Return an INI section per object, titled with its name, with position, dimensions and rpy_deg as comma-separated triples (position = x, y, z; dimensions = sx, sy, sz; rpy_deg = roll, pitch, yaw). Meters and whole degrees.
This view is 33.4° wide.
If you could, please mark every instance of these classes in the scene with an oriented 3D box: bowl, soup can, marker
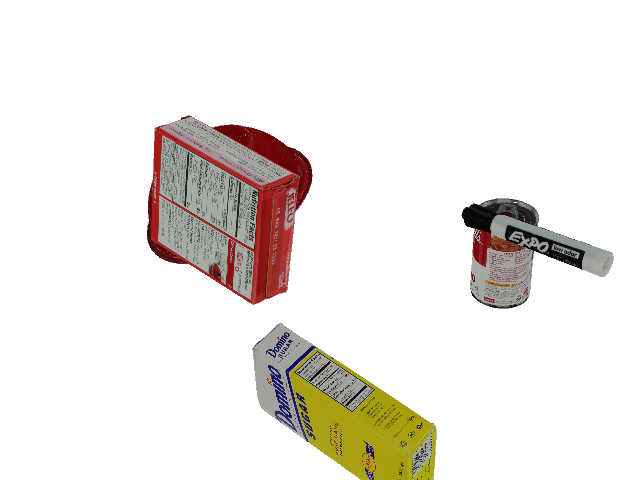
[bowl]
position = -0.091, -0.053, 0.936
dimensions = 0.162, 0.055, 0.162
rpy_deg = -18, 36, 13
[soup can]
position = 0.200, 0.014, 1.163
dimensions = 0.068, 0.102, 0.068
rpy_deg = -1, 33, 1
[marker]
position = 0.156, -0.002, 0.783
dimensions = 0.121, 0.020, 0.020
rpy_deg = 23, 14, 36

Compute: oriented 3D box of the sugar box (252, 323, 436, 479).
[sugar box]
position = 0.019, 0.154, 0.937
dimensions = 0.176, 0.093, 0.048
rpy_deg = 28, 53, 27

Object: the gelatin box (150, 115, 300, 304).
[gelatin box]
position = -0.053, -0.017, 0.583
dimensions = 0.089, 0.073, 0.030
rpy_deg = 29, 38, 32
